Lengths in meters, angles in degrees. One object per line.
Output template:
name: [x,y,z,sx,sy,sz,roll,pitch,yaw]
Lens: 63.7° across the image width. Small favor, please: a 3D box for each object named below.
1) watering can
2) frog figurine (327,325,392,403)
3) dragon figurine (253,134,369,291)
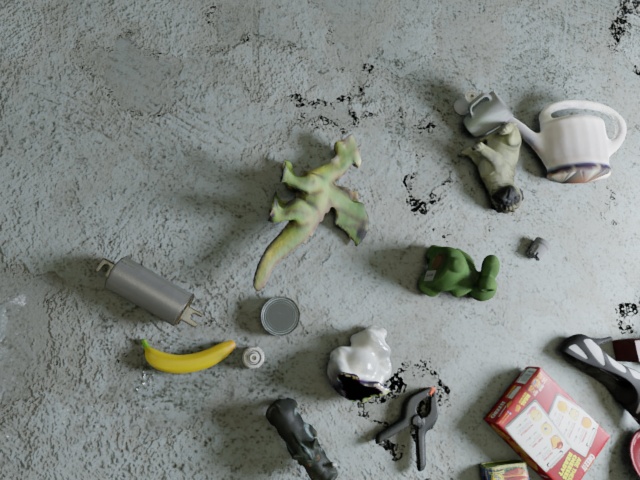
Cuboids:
watering can: [0.604,-0.250,1.316,0.347,0.103,0.227,-2,76,5]
frog figurine: [0.088,0.260,1.113,0.137,0.120,0.163,9,39,2]
dragon figurine: [0.004,-0.059,1.172,0.242,0.121,0.415,16,75,-13]
